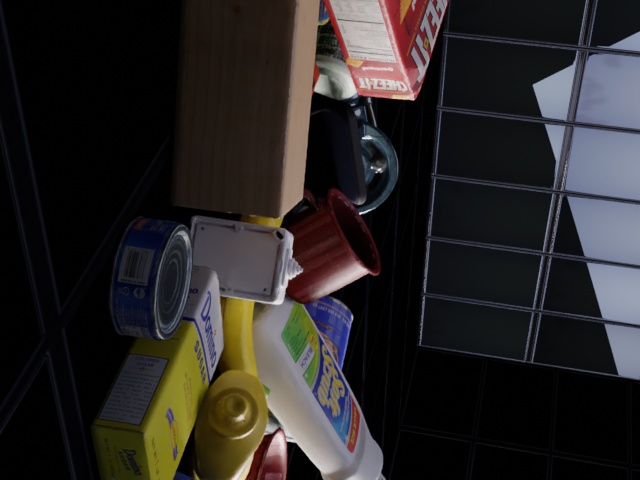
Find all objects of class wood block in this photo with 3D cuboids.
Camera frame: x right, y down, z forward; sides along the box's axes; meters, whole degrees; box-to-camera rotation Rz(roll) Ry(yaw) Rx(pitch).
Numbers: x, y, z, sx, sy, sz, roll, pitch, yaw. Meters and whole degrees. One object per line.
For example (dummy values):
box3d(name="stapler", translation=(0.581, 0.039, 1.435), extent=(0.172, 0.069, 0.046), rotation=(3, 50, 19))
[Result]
box3d(name="wood block", translation=(-0.055, -0.129, 0.821), extent=(0.090, 0.090, 0.206), rotation=(-48, 145, -73))

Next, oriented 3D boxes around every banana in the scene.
box3d(name="banana", translation=(-0.066, 0.044, 0.950), extent=(0.069, 0.037, 0.198), rotation=(4, 94, -58))

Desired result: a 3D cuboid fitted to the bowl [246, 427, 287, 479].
box3d(name="bowl", translation=(-0.079, 0.272, 1.114), extent=(0.162, 0.055, 0.162), rotation=(9, 90, -80))

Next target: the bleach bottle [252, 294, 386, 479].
box3d(name="bleach bottle", translation=(-0.003, 0.159, 1.064), extent=(0.250, 0.068, 0.102), rotation=(57, 30, -21))

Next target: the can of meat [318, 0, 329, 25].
box3d(name="can of meat", translation=(-0.007, -0.273, 1.081), extent=(0.102, 0.057, 0.084), rotation=(-66, 163, -59))

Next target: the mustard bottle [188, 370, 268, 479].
box3d(name="mustard bottle", translation=(-0.078, 0.162, 0.900), extent=(0.192, 0.058, 0.096), rotation=(111, -4, -66))

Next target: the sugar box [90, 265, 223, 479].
box3d(name="sugar box", translation=(-0.115, 0.107, 0.798), extent=(0.176, 0.048, 0.093), rotation=(-69, 164, -49))

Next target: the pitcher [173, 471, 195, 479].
box3d(name="pitcher", translation=(-0.033, 0.270, 0.823), extent=(0.149, 0.243, 0.145), rotation=(-61, 161, -49))

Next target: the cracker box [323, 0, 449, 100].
box3d(name="cracker box", translation=(0.068, -0.262, 1.022), extent=(0.213, 0.072, 0.164), rotation=(62, 43, -58))

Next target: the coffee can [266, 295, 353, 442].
box3d(name="coffee can", translation=(-0.026, 0.138, 1.169), extent=(0.103, 0.103, 0.140), rotation=(81, 20, -60))

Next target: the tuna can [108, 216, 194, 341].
box3d(name="tuna can", translation=(-0.118, 0.027, 0.753), extent=(0.086, 0.034, 0.086), rotation=(9, 90, -80))

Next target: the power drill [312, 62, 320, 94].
box3d(name="power drill", translation=(-0.036, -0.214, 0.970), extent=(0.184, 0.057, 0.188), rotation=(-67, 160, -45))

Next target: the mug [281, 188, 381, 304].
box3d(name="mug", translation=(-0.007, 0.001, 1.011), extent=(0.117, 0.082, 0.093), rotation=(52, 19, -28))
